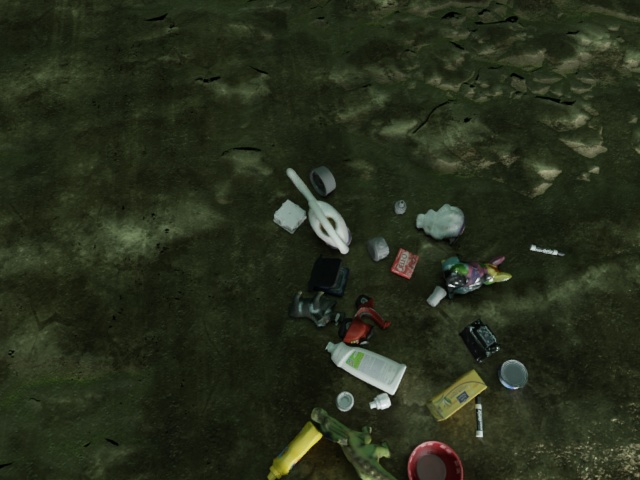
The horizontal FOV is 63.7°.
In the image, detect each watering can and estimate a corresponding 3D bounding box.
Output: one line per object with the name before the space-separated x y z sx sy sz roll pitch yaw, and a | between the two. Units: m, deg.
watering can | 0.005 -0.089 1.777 0.104 0.222 0.352 -34 69 4

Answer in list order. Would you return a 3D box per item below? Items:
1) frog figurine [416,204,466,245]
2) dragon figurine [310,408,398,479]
frog figurine | 0.430 -0.067 1.833 0.159 0.122 0.138 23 85 -3
dragon figurine | 0.090 0.580 1.417 0.240 0.412 0.123 36 83 -27
